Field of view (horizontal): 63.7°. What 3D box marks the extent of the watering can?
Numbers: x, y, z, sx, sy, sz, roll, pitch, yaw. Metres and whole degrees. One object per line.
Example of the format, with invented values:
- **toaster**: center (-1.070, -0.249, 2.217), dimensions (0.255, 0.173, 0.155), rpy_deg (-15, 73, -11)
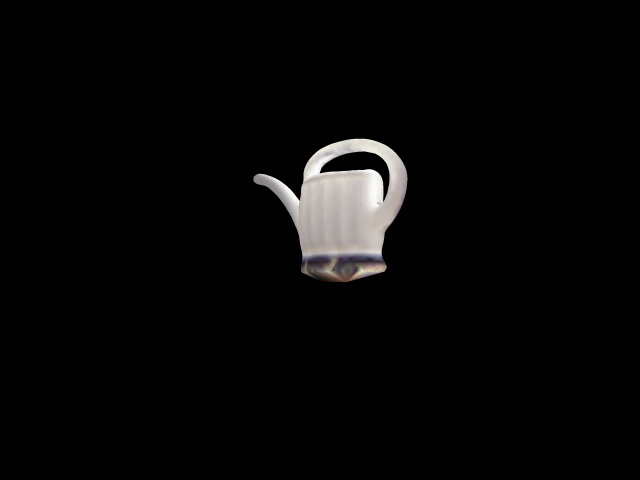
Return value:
- **watering can**: center (0.003, -0.043, 0.850), dimensions (0.104, 0.226, 0.346), rpy_deg (8, -10, -43)
